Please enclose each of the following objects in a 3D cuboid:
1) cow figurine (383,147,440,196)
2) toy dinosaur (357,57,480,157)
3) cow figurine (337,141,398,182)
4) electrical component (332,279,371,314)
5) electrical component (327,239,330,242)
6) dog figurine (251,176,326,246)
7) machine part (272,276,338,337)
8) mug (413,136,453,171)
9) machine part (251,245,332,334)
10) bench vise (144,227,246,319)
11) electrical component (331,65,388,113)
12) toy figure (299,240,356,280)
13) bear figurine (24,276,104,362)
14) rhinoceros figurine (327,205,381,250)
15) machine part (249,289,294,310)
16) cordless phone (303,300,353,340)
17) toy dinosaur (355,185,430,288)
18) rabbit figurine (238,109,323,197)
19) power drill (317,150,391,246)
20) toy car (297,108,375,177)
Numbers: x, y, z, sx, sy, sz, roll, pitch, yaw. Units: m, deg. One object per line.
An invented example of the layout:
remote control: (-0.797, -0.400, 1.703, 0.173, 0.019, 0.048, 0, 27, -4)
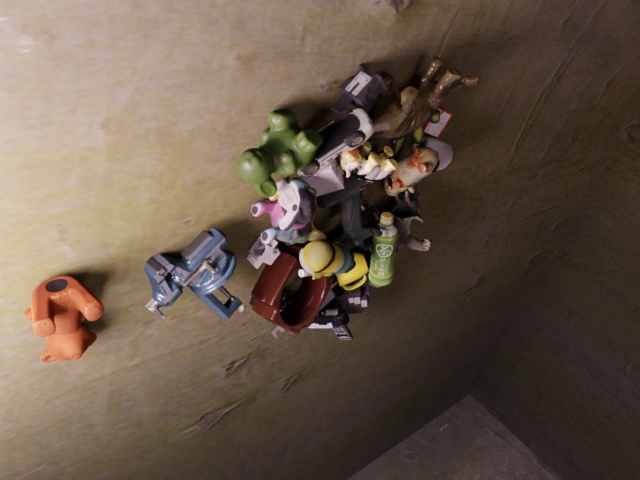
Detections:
cow figurine: (0.240, -0.180, 1.435, 0.127, 0.085, 0.195, -15, 166, -40)
toy dinosaur: (0.187, -0.295, 1.280, 0.471, 0.105, 0.198, -23, 145, -16)
cow figurine: (0.094, -0.177, 1.240, 0.167, 0.068, 0.098, 4, 147, -42)
electrical component: (0.086, 0.175, 1.634, 0.134, 0.058, 0.114, -6, 143, 2)
electrical component: (-0.003, -0.004, 1.394, 0.021, 0.063, 0.094, -53, 145, 8)
dog figurine: (-0.045, -0.055, 1.248, 0.191, 0.108, 0.219, -39, 157, 25)
machine part: (-0.043, 0.187, 1.535, 0.243, 0.079, 0.079, -40, 146, -11)
mug: (0.300, -0.239, 1.496, 0.107, 0.081, 0.109, 20, 114, -43)
machine part: (-0.072, 0.125, 1.386, 0.201, 0.087, 0.201, -62, 144, -9)
bench vise: (-0.250, 0.100, 1.152, 0.223, 0.129, 0.240, -56, 132, -23)
electrical component: (0.081, -0.313, 1.164, 0.119, 0.075, 0.047, -52, 146, -1)
toy figure: (0.024, 0.042, 1.321, 0.180, 0.082, 0.089, 8, 125, -49)
bear figurine: (-0.466, 0.167, 0.989, 0.120, 0.132, 0.195, -17, 130, -33)
rhinoceros figurine: (0.088, -0.021, 1.483, 0.190, 0.073, 0.112, -38, 135, -11)
machine part: (-0.130, 0.162, 1.446, 0.084, 0.039, 0.138, -53, 148, 18)
cordless phone: (0.024, 0.259, 1.629, 0.184, 0.147, 0.089, 63, 28, -54)
toy dinosaur: (0.178, 0.020, 1.591, 0.405, 0.131, 0.192, -46, 130, 12)
rabbit figurine: (-0.105, -0.165, 1.072, 0.170, 0.121, 0.159, -35, 168, -41)
power drill: (0.103, -0.099, 1.361, 0.232, 0.086, 0.207, -26, 124, -22)
toy car: (0.020, -0.207, 1.151, 0.202, 0.073, 0.056, -30, 163, 17)
